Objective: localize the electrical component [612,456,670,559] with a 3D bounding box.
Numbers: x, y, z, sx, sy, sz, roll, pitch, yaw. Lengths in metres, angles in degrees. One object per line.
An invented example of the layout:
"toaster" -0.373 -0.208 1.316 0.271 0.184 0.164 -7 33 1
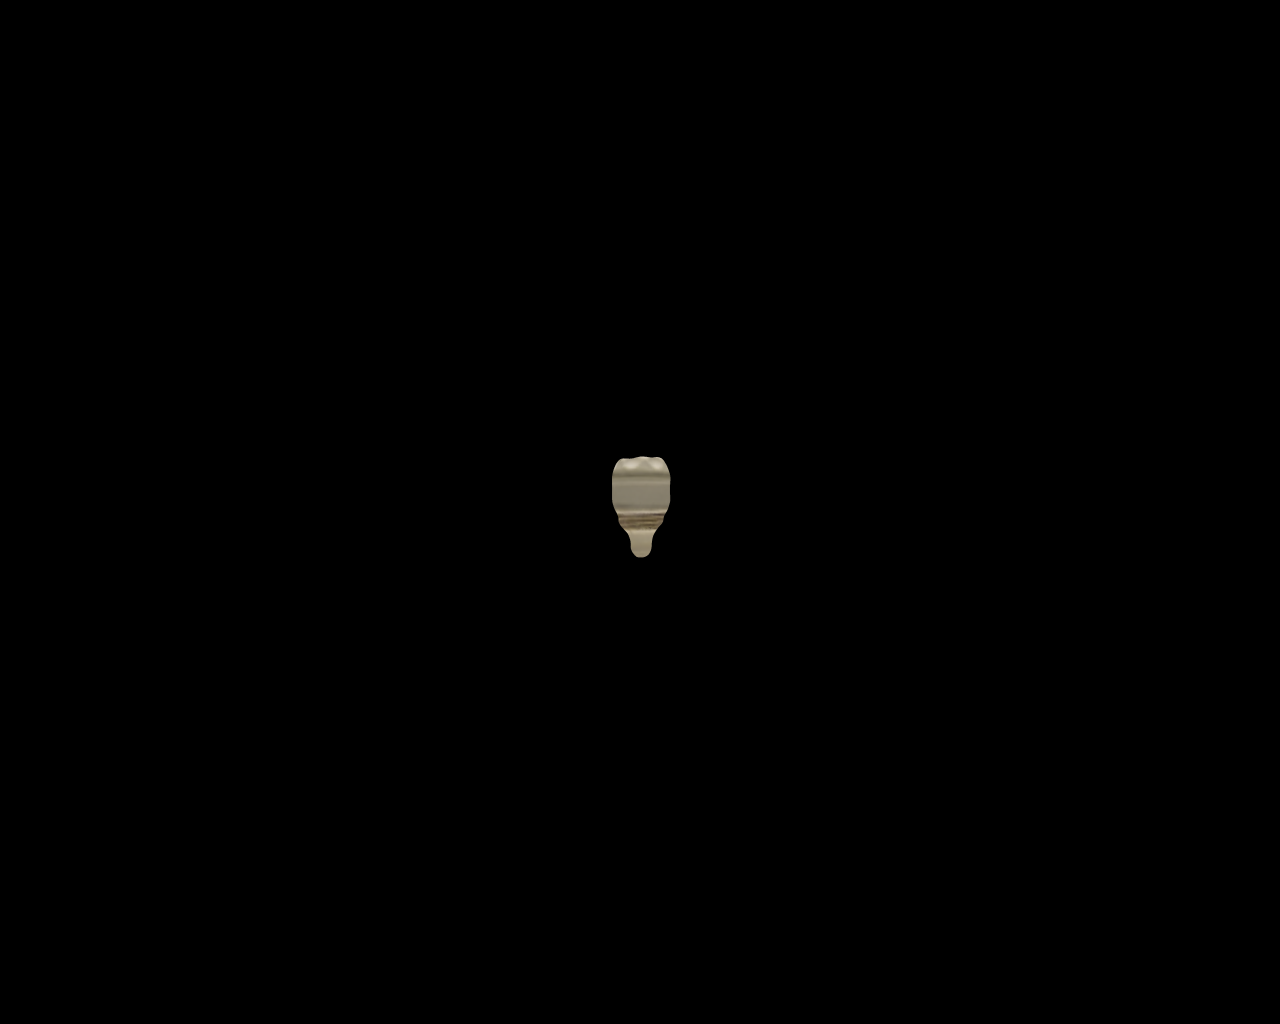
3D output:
"electrical component" 0.001 -0.003 0.650 0.035 0.061 0.035 0 0 0
